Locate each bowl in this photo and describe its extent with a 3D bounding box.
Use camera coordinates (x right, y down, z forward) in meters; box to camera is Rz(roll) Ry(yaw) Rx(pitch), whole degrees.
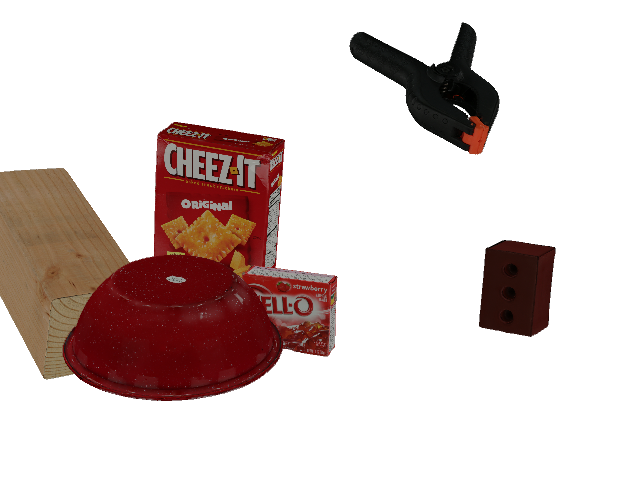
[{"bbox_3d":[-0.107,0.053,0.779,0.162,0.055,0.162,2,22,-1],"label":"bowl"}]

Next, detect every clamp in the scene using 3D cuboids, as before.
[{"bbox_3d":[0.094,-0.137,0.925,0.120,0.039,0.171,-7,41,-5],"label":"clamp"}]

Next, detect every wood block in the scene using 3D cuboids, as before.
[{"bbox_3d":[-0.250,0.024,1.005,0.090,0.091,0.206,-7,38,-33],"label":"wood block"}]

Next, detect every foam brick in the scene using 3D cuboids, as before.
[{"bbox_3d":[0.182,0.043,0.985,0.053,0.078,0.051,9,15,28],"label":"foam brick"}]

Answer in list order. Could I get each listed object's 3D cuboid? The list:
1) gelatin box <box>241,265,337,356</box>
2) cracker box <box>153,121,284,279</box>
[{"bbox_3d":[-0.030,0.066,1.006,0.089,0.073,0.030,7,17,16],"label":"gelatin box"},{"bbox_3d":[-0.142,-0.042,1.466,0.164,0.214,0.072,10,24,12],"label":"cracker box"}]
